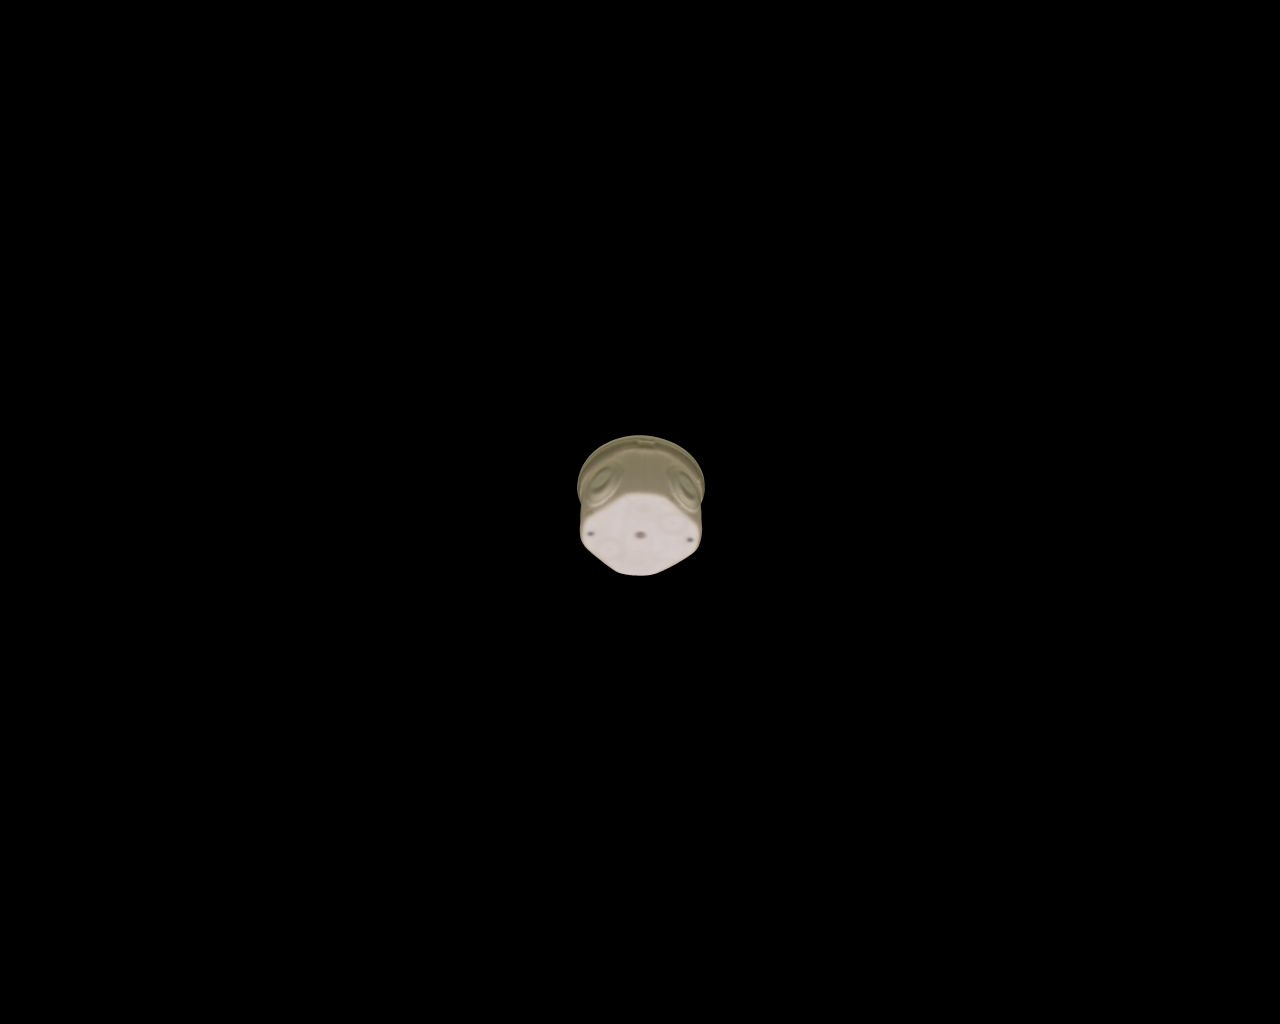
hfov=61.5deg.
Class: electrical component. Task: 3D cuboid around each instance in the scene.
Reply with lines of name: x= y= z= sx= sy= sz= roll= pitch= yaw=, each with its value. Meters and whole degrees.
electrical component: x=0.001 y=-0.003 z=0.650 sx=0.080 sy=0.080 sz=0.051 roll=0 pitch=44 yaw=0
